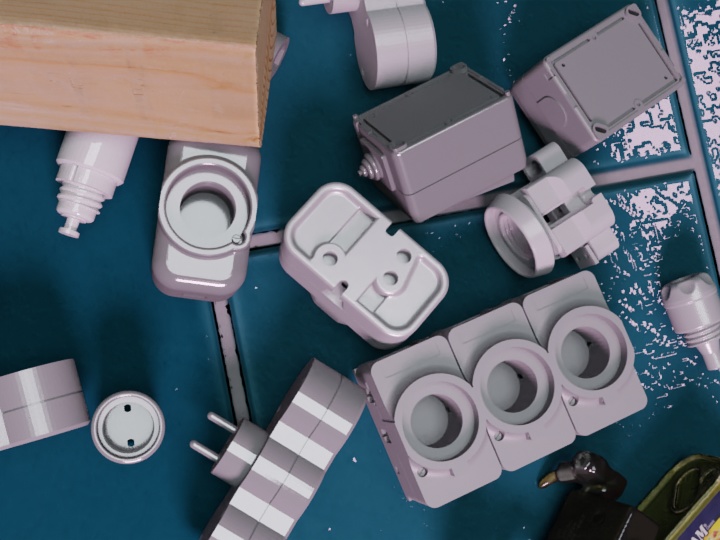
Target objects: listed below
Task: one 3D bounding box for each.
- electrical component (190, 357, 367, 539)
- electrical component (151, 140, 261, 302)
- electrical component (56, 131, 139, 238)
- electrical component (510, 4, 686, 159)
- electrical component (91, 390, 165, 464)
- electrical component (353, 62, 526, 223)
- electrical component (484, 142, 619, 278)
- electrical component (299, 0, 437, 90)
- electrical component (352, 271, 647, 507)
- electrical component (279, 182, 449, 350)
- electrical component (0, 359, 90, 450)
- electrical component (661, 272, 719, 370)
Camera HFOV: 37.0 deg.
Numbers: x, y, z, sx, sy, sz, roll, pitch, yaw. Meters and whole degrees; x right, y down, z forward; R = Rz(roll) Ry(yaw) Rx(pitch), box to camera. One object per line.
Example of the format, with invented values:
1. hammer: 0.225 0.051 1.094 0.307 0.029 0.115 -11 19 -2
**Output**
1. electrical component: -0.061 0.110 0.620 0.074 0.052 0.138 32 79 -5
2. electrical component: -0.090 -0.032 0.628 0.054 0.059 0.095 8 82 -10
3. electrical component: -0.158 -0.057 0.627 0.040 0.040 0.078 18 81 -9
4. electrical component: 0.154 -0.120 0.689 0.096 0.061 0.061 -34 91 -21
5. electrical component: -0.132 0.089 0.612 0.040 0.046 0.040 1 83 -11
6. electrical component: 0.043 -0.071 0.649 0.096 0.061 0.061 -28 126 -11
7. electrical component: 0.115 -0.031 0.670 0.057 0.058 0.078 -32 91 -16
8. electrical component: -0.004 -0.179 0.665 0.074 0.052 0.138 -11 86 -12
9. electrical component: 0.085 0.070 0.649 0.150 0.062 0.089 -23 88 -13
10. electrical component: 0.000 0.000 0.638 0.095 0.059 0.053 41 75 3
11. electrical component: -0.227 0.069 0.593 0.138 0.052 0.073 -15 87 -12
12. electrical component: 0.219 0.034 0.694 0.035 0.035 0.061 -21 90 -13
